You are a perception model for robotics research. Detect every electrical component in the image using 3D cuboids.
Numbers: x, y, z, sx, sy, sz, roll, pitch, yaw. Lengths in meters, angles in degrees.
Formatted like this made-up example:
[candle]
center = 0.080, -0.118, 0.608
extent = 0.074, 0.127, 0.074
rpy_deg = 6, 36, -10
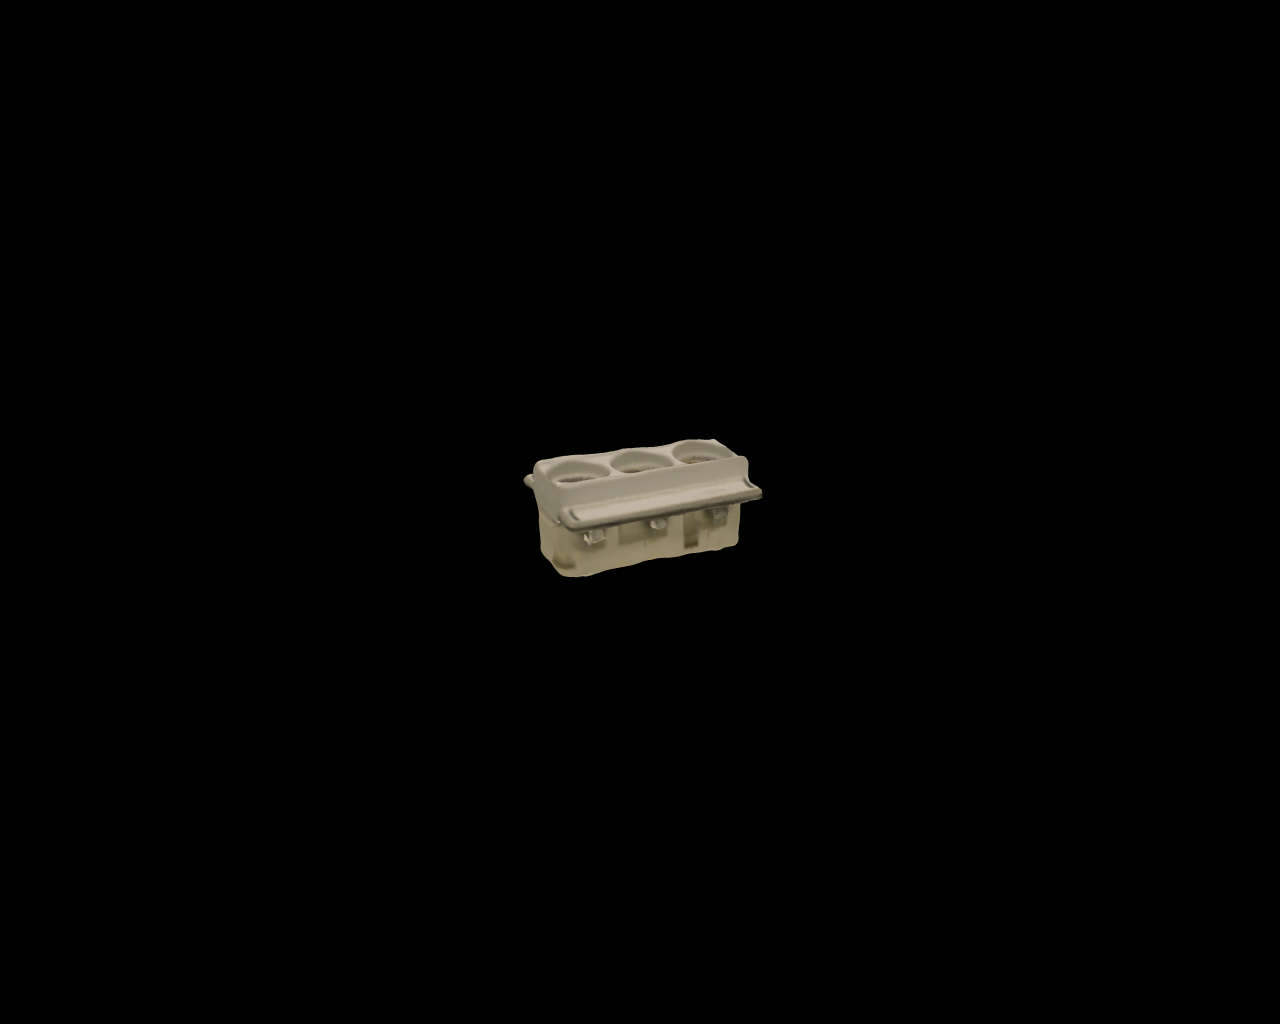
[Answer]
[electrical component]
center = 0.001, -0.003, 0.650
extent = 0.121, 0.063, 0.079
rpy_deg = -10, 24, -22
